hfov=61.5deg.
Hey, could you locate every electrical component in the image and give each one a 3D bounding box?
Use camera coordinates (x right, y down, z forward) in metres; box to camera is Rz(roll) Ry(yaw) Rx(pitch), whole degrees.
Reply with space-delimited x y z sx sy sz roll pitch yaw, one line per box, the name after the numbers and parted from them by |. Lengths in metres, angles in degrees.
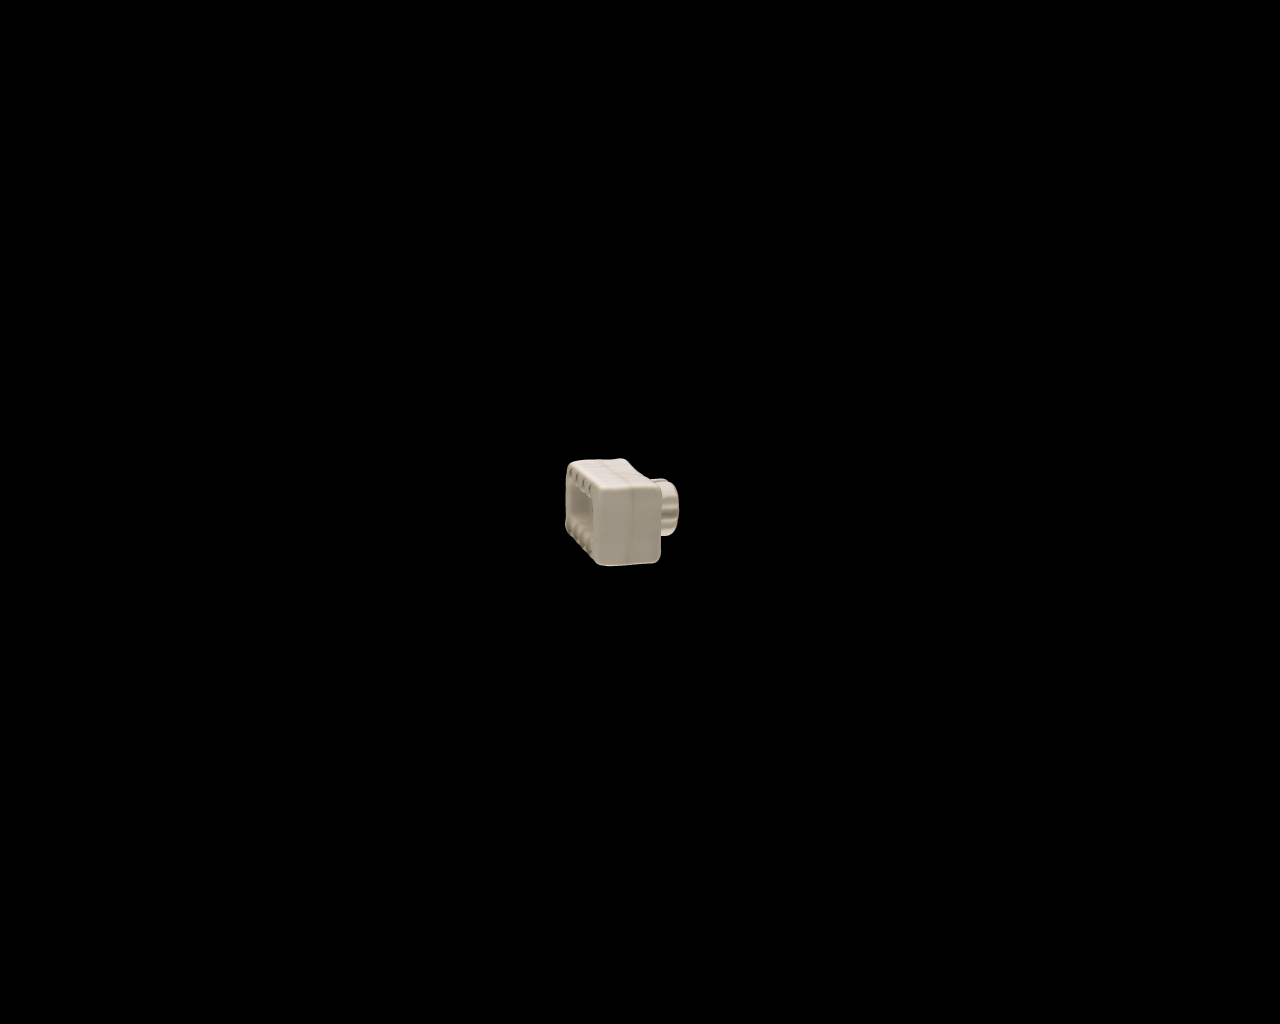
0.001 -0.003 0.650 0.076 0.047 0.083 -4 15 -15 | electrical component
